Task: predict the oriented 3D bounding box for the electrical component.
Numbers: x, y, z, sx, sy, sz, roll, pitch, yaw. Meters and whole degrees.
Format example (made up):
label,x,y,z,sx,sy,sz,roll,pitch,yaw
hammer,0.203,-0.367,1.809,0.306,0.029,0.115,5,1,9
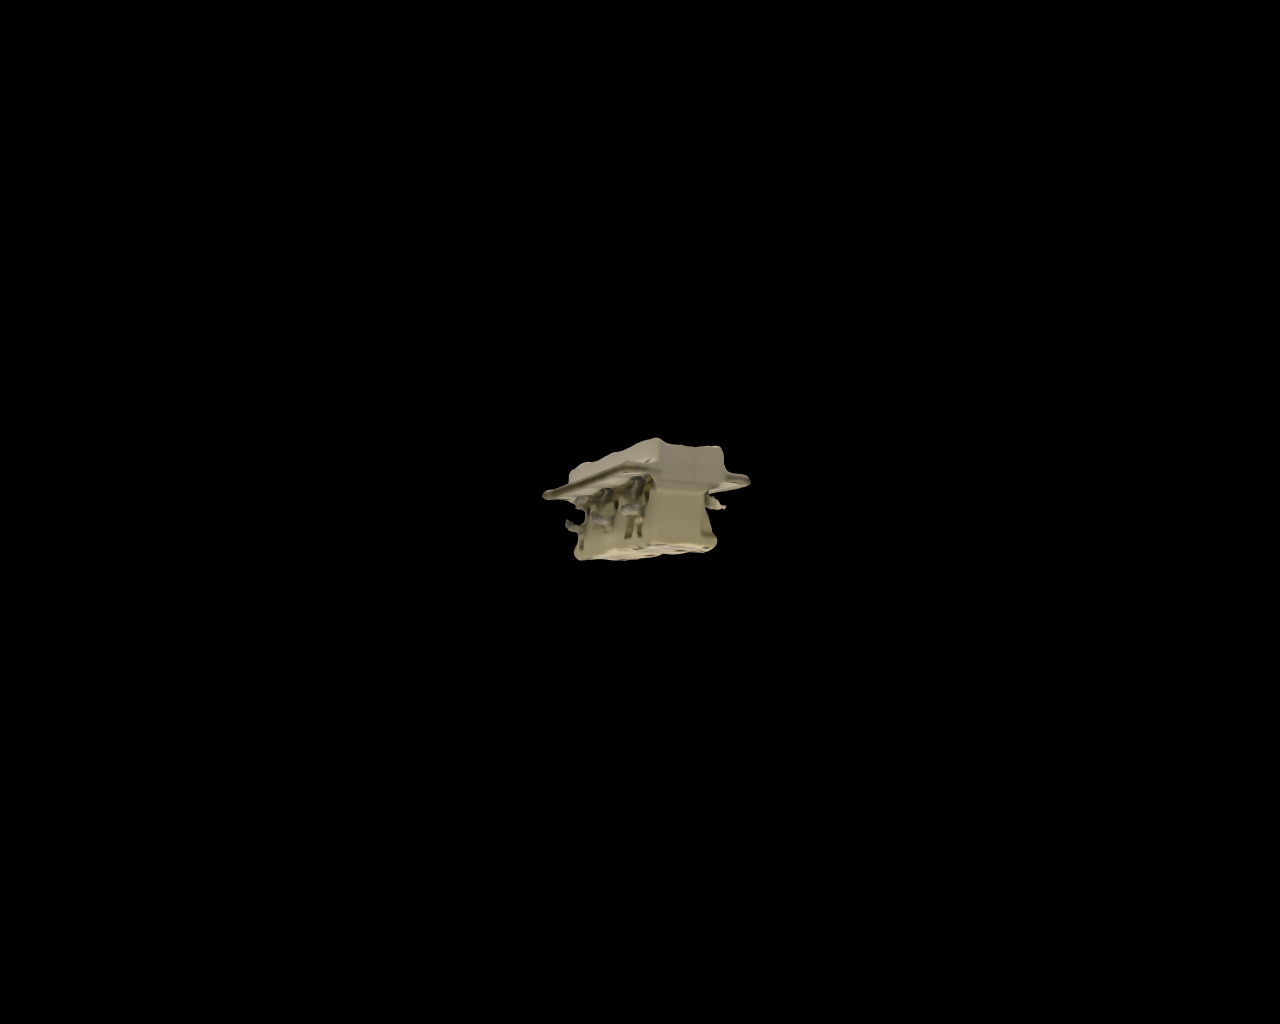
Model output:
label,x,y,z,sx,sy,sz,roll,pitch,yaw
electrical component,0.001,-0.003,0.650,0.079,0.063,0.121,4,-8,-27
